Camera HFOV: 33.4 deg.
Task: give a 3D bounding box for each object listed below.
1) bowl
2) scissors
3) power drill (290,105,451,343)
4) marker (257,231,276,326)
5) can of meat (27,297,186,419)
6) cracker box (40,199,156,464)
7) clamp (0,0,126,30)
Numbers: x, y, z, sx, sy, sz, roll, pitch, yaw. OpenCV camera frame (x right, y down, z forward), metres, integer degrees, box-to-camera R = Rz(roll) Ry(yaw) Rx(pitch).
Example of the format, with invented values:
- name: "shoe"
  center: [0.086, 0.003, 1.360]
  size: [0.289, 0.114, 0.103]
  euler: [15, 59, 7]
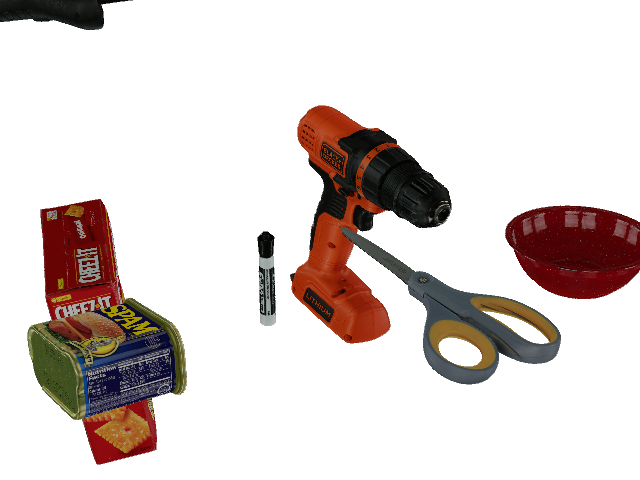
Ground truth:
- name: "bowl"
  center: [0.282, 0.018, 1.167]
  size: [0.162, 0.055, 0.162]
  euler: [-1, 27, 0]
- name: "scissors"
  center: [0.064, 0.042, 0.725]
  size: [0.202, 0.016, 0.096]
  euler: [23, 39, 34]
- name: "power drill"
  center: [0.038, -0.006, 0.939]
  size: [0.057, 0.188, 0.185]
  euler: [-12, 36, -32]
- name: "marker"
  center: [-0.061, 0.043, 1.206]
  size: [0.020, 0.121, 0.020]
  euler: [0, 32, 0]
- name: "can of meat"
  center: [-0.161, 0.087, 0.797]
  size: [0.083, 0.057, 0.102]
  euler: [-13, 21, -32]
- name: "cracker box"
  center: [-0.223, 0.090, 1.079]
  size: [0.072, 0.214, 0.164]
  euler: [-12, 34, -9]
- name: "clamp"
  center: [-0.195, -0.186, 0.798]
  size: [0.172, 0.039, 0.120]
  euler: [12, 24, 28]
